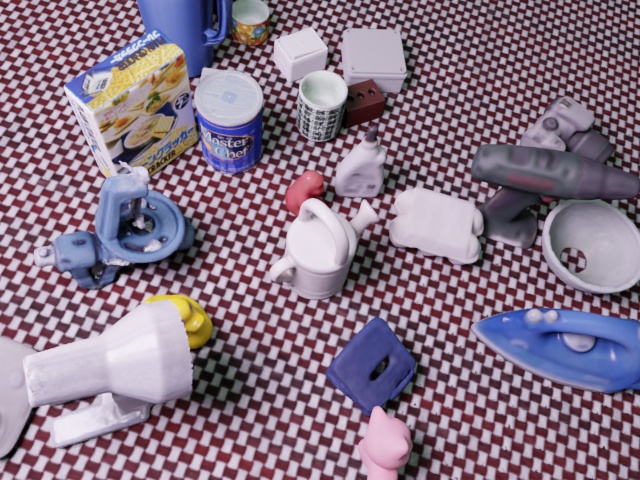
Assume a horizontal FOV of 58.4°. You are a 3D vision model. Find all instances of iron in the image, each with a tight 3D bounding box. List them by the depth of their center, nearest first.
[{"bbox_3d":[0.364,0.137,0.827,0.258,0.141,0.118,12,64,-1],"label":"iron"}]

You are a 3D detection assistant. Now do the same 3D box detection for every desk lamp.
[{"bbox_3d":[-0.253,0.167,0.694,0.203,0.213,0.118,-17,68,-14],"label":"desk lamp"}]

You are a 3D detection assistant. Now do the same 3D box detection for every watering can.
[{"bbox_3d":[0.006,0.001,0.816,0.101,0.194,0.173,32,65,9],"label":"watering can"}]

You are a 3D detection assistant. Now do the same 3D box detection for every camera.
[{"bbox_3d":[0.438,-0.172,1.006,0.136,0.101,0.143,40,66,12],"label":"camera"}]

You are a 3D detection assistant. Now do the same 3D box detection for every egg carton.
[{"bbox_3d":[0.187,-0.022,0.920,0.150,0.069,0.107,15,64,0],"label":"egg carton"}]

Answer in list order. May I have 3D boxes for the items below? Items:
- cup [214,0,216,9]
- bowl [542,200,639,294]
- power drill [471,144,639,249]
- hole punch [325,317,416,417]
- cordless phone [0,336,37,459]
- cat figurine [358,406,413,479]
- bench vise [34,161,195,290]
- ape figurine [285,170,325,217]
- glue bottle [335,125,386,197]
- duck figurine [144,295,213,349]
[{"bbox_3d":[-0.191,-0.473,1.072,0.092,0.095,0.117,-7,66,-10],"label":"cup"},{"bbox_3d":[0.430,0.019,0.928,0.167,0.075,0.167,3,64,-6],"label":"bowl"},{"bbox_3d":[0.333,-0.068,0.883,0.229,0.208,0.076,17,64,1],"label":"power drill"},{"bbox_3d":[0.076,0.177,0.799,0.101,0.091,0.109,41,67,13],"label":"hole punch"},{"bbox_3d":[-0.416,0.179,0.683,0.094,0.185,0.147,11,64,-1],"label":"cordless phone"},{"bbox_3d":[0.085,0.285,0.734,0.067,0.118,0.128,8,64,-3],"label":"cat figurine"},{"bbox_3d":[-0.275,-0.009,0.771,0.208,0.220,0.121,-37,74,-21],"label":"bench vise"},{"bbox_3d":[-0.016,-0.076,0.907,0.076,0.092,0.078,12,64,-1],"label":"ape figurine"},{"bbox_3d":[0.070,-0.123,0.895,0.078,0.173,0.037,3,64,-5],"label":"glue bottle"},{"bbox_3d":[-0.203,0.105,0.801,0.104,0.086,0.077,25,64,5],"label":"duck figurine"}]
